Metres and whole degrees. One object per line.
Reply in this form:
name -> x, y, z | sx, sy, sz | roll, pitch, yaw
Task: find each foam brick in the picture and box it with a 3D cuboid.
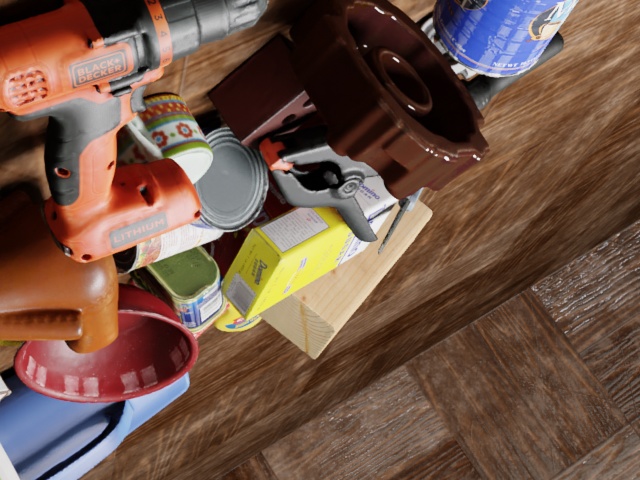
foam brick -> -0.038, -0.114, 0.841 | 0.078, 0.051, 0.053 | -38, 165, 14

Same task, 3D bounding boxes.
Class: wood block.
wood block -> 0.030, 0.025, 1.239 | 0.205, 0.090, 0.091 | -48, 174, -31

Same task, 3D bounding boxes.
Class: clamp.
clamp -> 0.028, -0.060, 0.879 | 0.171, 0.039, 0.120 | 20, 116, -48
clamp -> 0.147, -0.141, 1.043 | 0.165, 0.036, 0.209 | -29, -172, 35

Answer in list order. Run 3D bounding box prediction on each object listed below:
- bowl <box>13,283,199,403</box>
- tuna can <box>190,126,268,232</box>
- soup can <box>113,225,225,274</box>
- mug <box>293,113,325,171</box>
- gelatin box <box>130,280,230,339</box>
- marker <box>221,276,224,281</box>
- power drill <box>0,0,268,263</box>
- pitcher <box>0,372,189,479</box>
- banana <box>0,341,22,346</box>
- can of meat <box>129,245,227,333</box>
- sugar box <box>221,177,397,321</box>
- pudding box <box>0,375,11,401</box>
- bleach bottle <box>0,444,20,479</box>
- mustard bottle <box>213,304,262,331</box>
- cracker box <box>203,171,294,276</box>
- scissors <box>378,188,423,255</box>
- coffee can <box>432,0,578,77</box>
bowl -> -0.191, 0.085, 0.956 | 0.162, 0.055, 0.162 | -8, 145, -6
tuna can -> -0.084, -0.050, 0.876 | 0.034, 0.086, 0.085 | 5, -161, 44
soup can -> -0.135, -0.019, 0.901 | 0.102, 0.068, 0.069 | -22, 161, -42
mug -> -0.005, -0.080, 0.944 | 0.081, 0.093, 0.117 | -28, 156, -5
gelatin box -> -0.142, 0.055, 1.079 | 0.073, 0.089, 0.030 | -42, 164, 29
marker -> -0.099, 0.046, 1.038 | 0.121, 0.020, 0.020 | -17, 162, -12
power drill -> -0.117, -0.080, 0.676 | 0.184, 0.057, 0.188 | -21, 143, -19
pitcher -> -0.259, 0.182, 1.134 | 0.242, 0.149, 0.145 | -32, 165, -21
banana -> -0.261, 0.068, 0.964 | 0.069, 0.037, 0.197 | -35, 166, 5
can of meat -> -0.134, 0.027, 0.984 | 0.057, 0.102, 0.084 | -40, 165, -17
sugar box -> -0.006, 0.001, 0.983 | 0.175, 0.048, 0.093 | -27, 158, -42
pudding box -> -0.314, 0.103, 0.852 | 0.039, 0.090, 0.113 | -40, 165, 19
bleach bottle -> -0.308, 0.214, 0.900 | 0.102, 0.251, 0.068 | -28, 164, -22
mustard bottle -> -0.092, 0.065, 1.286 | 0.096, 0.058, 0.192 | -34, 167, -22
cracker box -> -0.015, -0.038, 1.101 | 0.213, 0.072, 0.164 | -27, 163, -23
scissors -> 0.098, -0.055, 1.032 | 0.096, 0.016, 0.201 | -54, -178, 23
coffee can -> 0.160, -0.212, 0.858 | 0.102, 0.103, 0.140 | -28, 164, -24
